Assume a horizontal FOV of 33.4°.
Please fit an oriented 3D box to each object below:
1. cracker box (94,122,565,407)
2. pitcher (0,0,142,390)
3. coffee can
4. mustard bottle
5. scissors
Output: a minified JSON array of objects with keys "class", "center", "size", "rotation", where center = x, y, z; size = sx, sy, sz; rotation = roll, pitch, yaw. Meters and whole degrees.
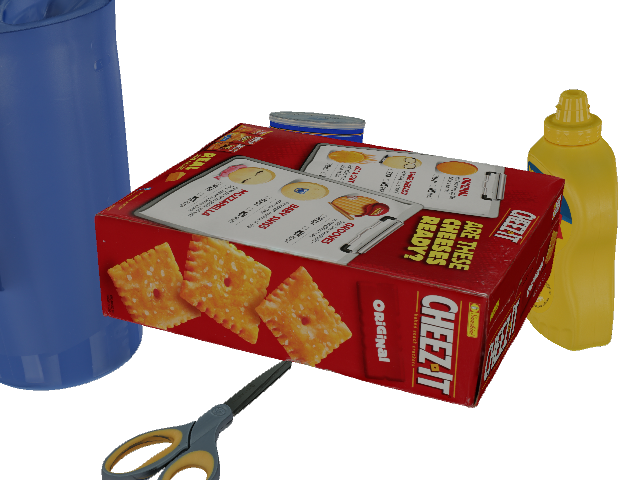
[{"class":"cracker box","center":[0.010,0.004,0.594],"size":[0.214,0.072,0.164],"rotation":[12,28,21]},{"class":"pitcher","center":[-0.185,-0.028,0.658],"size":[0.149,0.243,0.145],"rotation":[-10,26,-13]},{"class":"coffee can","center":[-0.009,-0.063,1.148],"size":[0.103,0.140,0.103],"rotation":[4,11,-1]},{"class":"mustard bottle","center":[0.188,-0.020,0.803],"size":[0.058,0.192,0.096],"rotation":[-9,27,-9]},{"class":"scissors","center":[-0.073,0.150,0.831],"size":[0.201,0.016,0.096],"rotation":[-22,34,-34]}]
